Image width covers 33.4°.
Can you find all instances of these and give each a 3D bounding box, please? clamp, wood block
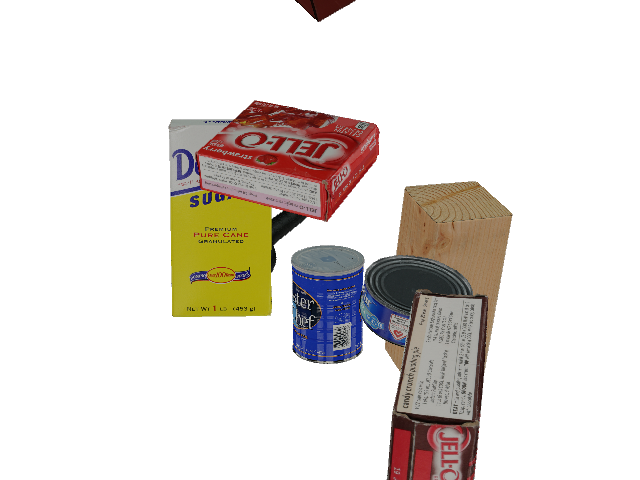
[{"bbox_3d":[-0.075,0.003,1.224,0.120,0.039,0.171,-6,42,6],"label":"clamp"},{"bbox_3d":[0.136,0.049,1.171,0.090,0.206,0.090,-5,29,-18],"label":"wood block"}]

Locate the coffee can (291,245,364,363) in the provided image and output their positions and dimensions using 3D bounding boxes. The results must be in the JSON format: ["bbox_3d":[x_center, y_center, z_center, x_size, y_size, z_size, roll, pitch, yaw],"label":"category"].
[{"bbox_3d":[0.010,0.090,1.516,0.103,0.140,0.103,0,20,0],"label":"coffee can"}]

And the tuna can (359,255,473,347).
[{"bbox_3d":[0.074,0.048,0.838,0.086,0.034,0.086,7,31,-4],"label":"tuna can"}]

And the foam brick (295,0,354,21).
[{"bbox_3d":[0.011,-0.223,0.849,0.078,0.053,0.051,-33,-37,-9],"label":"foam brick"}]

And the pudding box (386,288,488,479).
[{"bbox_3d":[0.051,0.085,0.471,0.039,0.090,0.113,7,25,6],"label":"pudding box"}]

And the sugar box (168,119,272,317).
[{"bbox_3d":[-0.090,-0.020,0.967,0.093,0.176,0.048,-1,15,-5],"label":"sugar box"}]

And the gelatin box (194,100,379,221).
[{"bbox_3d":[-0.019,-0.051,0.645,0.089,0.030,0.073,14,38,23],"label":"gelatin box"}]
